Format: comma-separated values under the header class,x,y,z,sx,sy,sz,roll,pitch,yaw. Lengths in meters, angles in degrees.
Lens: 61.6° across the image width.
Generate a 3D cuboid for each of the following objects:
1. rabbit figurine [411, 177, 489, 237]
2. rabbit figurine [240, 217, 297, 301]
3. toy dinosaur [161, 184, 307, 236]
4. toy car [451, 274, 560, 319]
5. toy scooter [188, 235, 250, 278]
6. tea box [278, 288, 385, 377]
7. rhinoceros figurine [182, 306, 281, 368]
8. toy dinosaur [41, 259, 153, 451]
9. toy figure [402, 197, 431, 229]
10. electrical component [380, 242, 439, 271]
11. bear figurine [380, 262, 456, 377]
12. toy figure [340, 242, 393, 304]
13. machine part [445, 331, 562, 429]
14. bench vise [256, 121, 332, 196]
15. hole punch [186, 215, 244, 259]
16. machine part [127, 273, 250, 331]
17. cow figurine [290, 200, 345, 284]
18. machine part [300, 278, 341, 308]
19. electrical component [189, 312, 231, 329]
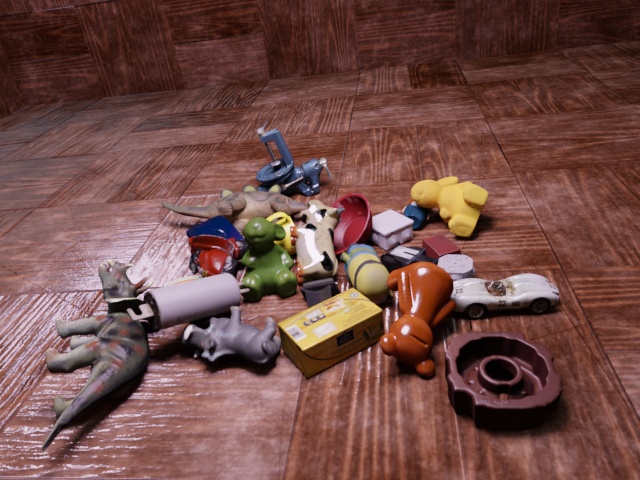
class,x,y,z,sx,sy,sz,roll,pitch,yaw
rabbit figurine,0.305,-0.103,1.283,0.173,0.121,0.162,17,27,10
rabbit figurine,-0.111,0.021,1.151,0.121,0.170,0.159,-4,30,6
toy dinosaur,-0.209,-0.081,1.436,0.472,0.104,0.199,2,22,0
toy car,0.341,0.102,1.006,0.202,0.056,0.073,-6,29,5
toy scooter,-0.238,0.036,1.184,0.135,0.075,0.184,16,26,-2
tea box,0.021,0.163,0.969,0.170,0.068,0.098,-21,32,-23
rhinoceros figurine,-0.162,0.186,0.983,0.191,0.073,0.112,7,43,22
toy dinosaur,-0.374,0.200,0.970,0.192,0.131,0.405,-14,36,-10
toy figure,0.251,-0.081,1.356,0.064,0.058,0.154,41,38,-5
electrical component,0.197,0.048,1.147,0.119,0.047,0.075,16,38,36
bear figurine,0.167,0.141,0.953,0.120,0.132,0.196,26,66,-5
toy figure,0.092,0.061,1.110,0.082,0.089,0.180,-17,32,1
machine part,0.278,0.212,0.828,0.179,0.055,0.179,-6,30,3
bench vise,-0.098,-0.220,1.528,0.224,0.240,0.129,-20,31,13
hole punch,-0.250,0.008,1.300,0.116,0.092,0.142,24,39,38
machine part,-0.240,0.115,1.016,0.243,0.079,0.079,-11,24,-40
cow figurine,-0.002,-0.004,1.190,0.127,0.085,0.195,-5,63,-8
machine part,0.002,0.119,1.085,0.084,0.039,0.139,-3,28,0
electrical component,-0.227,0.141,1.096,0.102,0.045,0.078,-29,34,-33
